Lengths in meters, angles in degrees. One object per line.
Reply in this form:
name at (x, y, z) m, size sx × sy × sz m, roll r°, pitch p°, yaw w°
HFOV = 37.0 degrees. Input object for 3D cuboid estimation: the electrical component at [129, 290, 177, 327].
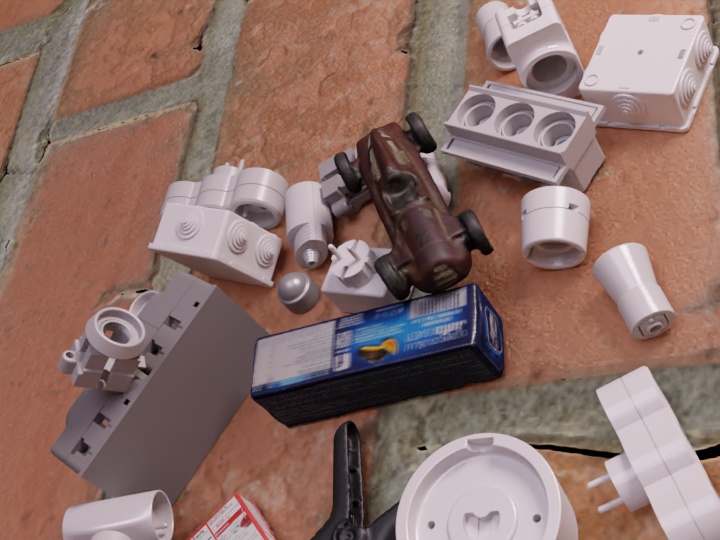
electrical component at (-0.191, 0.047, 1.022) m, size 0.040 × 0.046 × 0.040 m, roll -17°, pitch 51°, yaw 22°

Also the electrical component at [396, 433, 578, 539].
electrical component at (0.084, 0.164, 0.673) m, size 0.108 × 0.060 × 0.108 m, roll -17°, pitch 51°, yaw 22°

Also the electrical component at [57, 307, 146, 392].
electrical component at (-0.199, 0.063, 0.853) m, size 0.055 × 0.066 × 0.048 m, roll -57°, pitch 36°, yaw 34°

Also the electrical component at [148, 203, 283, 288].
electrical component at (-0.132, -0.024, 1.001) m, size 0.100 × 0.100 × 0.048 m, roll 9°, pitch 77°, yaw 37°

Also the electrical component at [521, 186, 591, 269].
electrical component at (0.155, -0.032, 0.854) m, size 0.055 × 0.055 × 0.047 m, roll -8°, pitch 58°, yaw 28°

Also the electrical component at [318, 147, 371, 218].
electrical component at (-0.004, -0.086, 1.000) m, size 0.055 × 0.048 × 0.066 m, roll -29°, pitch 47°, yaw 22°

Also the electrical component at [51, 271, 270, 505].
electrical component at (-0.166, 0.106, 0.923) m, size 0.060 × 0.105 × 0.186 m, roll 22°, pitch 72°, yaw 41°

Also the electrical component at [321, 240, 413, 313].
electrical component at (0.000, 0.000, 0.913) m, size 0.066 × 0.076 × 0.047 m, roll 4°, pitch 61°, yaw 35°

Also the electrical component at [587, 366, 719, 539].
electrical component at (0.187, 0.136, 0.713) m, size 0.074 × 0.052 × 0.138 m, roll -29°, pitch 48°, yaw 12°

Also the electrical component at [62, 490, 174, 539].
electrical component at (-0.194, 0.215, 0.848) m, size 0.077 × 0.044 × 0.079 m, roll -12°, pitch 35°, yaw 11°

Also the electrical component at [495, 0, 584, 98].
electrical component at (0.160, -0.187, 0.935) m, size 0.050 × 0.089 × 0.055 m, roll -24°, pitch 49°, yaw 16°

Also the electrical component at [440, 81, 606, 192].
electrical component at (0.141, -0.110, 0.911) m, size 0.121 × 0.063 × 0.078 m, roll 22°, pitch 72°, yaw 41°

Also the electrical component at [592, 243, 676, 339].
electrical component at (0.205, 0.018, 0.795) m, size 0.044 × 0.044 × 0.065 m, roll -29°, pitch 52°, yaw 12°

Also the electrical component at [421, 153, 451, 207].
electrical component at (0.057, -0.080, 0.957) m, size 0.048 × 0.048 × 0.062 m, roll -15°, pitch 45°, yaw 23°

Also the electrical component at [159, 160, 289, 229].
electrical component at (-0.133, -0.079, 1.071) m, size 0.138 × 0.052 × 0.073 m, roll -7°, pitch 55°, yaw 29°

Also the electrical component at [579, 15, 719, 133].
electrical component at (0.240, -0.167, 0.898) m, size 0.100 × 0.048 × 0.099 m, roll 11°, pitch 65°, yaw 37°

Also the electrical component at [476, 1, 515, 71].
electrical component at (0.133, -0.224, 1.014) m, size 0.044 × 0.044 × 0.065 m, roll -28°, pitch 43°, yaw 13°

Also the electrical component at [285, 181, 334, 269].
electrical component at (-0.046, -0.037, 0.992) m, size 0.043 × 0.043 × 0.081 m, roll -21°, pitch 50°, yaw 19°
